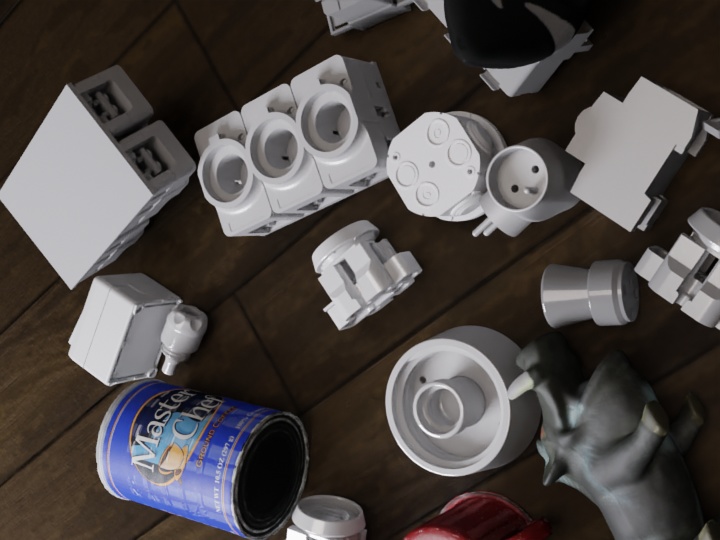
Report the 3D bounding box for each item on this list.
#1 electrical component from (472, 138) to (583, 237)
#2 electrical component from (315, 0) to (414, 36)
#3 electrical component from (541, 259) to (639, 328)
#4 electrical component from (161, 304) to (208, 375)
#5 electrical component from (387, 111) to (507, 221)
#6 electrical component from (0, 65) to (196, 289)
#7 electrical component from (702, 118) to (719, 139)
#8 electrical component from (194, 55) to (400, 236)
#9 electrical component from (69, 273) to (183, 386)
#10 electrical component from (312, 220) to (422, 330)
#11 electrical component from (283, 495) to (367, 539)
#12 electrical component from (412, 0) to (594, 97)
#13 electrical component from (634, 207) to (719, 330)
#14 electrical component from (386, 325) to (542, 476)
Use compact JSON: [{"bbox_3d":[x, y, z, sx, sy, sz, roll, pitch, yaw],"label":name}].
[{"bbox_3d":[0.109,-0.049,0.735,0.079,0.077,0.043,-44,71,25],"label":"electrical component"},{"bbox_3d":[-0.009,-0.248,0.802,0.079,0.063,0.121,-16,84,30],"label":"electrical component"},{"bbox_3d":[0.156,0.016,0.730,0.055,0.045,0.045,-5,90,31],"label":"electrical component"},{"bbox_3d":[-0.155,0.062,0.923,0.035,0.035,0.061,33,111,25],"label":"electrical component"},{"bbox_3d":[0.063,-0.075,0.776,0.080,0.051,0.080,2,94,30],"label":"electrical component"},{"bbox_3d":[-0.220,-0.075,0.898,0.105,0.060,0.186,52,138,-1],"label":"electrical component"},{"bbox_3d":[0.256,-0.081,0.655,0.081,0.042,0.063,-10,104,7],"label":"electrical component"},{"bbox_3d":[-0.049,-0.093,0.836,0.150,0.062,0.089,-23,81,30],"label":"electrical component"},{"bbox_3d":[-0.210,0.054,0.939,0.061,0.062,0.096,30,107,26],"label":"electrical component"},{"bbox_3d":[0.000,0.000,0.815,0.078,0.058,0.057,-40,76,26],"label":"electrical component"},{"bbox_3d":[-0.026,0.213,0.842,0.078,0.058,0.057,13,102,30],"label":"electrical component"},{"bbox_3d":[0.092,-0.182,0.742,0.121,0.079,0.063,52,131,18],"label":"electrical component"},{"bbox_3d":[0.224,-0.003,0.682,0.078,0.058,0.057,38,113,23],"label":"electrical component"},{"bbox_3d":[0.070,0.096,0.776,0.108,0.060,0.108,2,94,30],"label":"electrical component"}]
